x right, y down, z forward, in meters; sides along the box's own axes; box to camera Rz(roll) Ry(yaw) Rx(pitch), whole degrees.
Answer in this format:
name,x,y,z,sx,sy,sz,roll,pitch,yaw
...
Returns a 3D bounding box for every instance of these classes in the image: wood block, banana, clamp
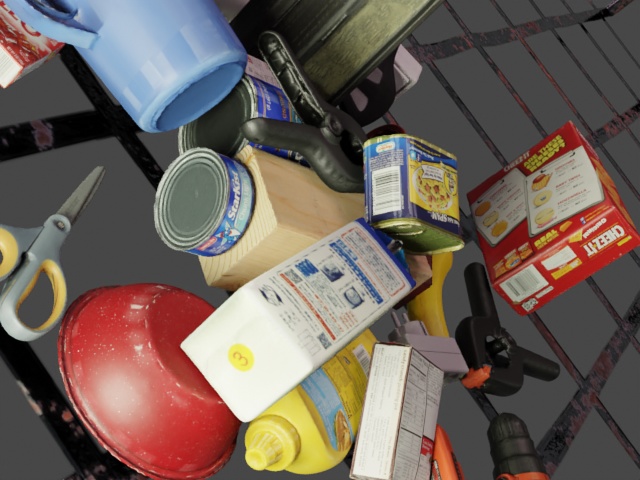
name,x,y,z,sx,sy,sz,roll,pitch,yaw
wood block,-0.007,0.001,0.952,0.205,0.091,0.090,17,43,-45
banana,0.117,0.060,1.121,0.069,0.037,0.197,53,26,-32
clamp,-0.005,-0.088,0.914,0.171,0.039,0.120,43,46,-25
clamp,0.199,0.122,1.162,0.164,0.036,0.209,49,26,-4

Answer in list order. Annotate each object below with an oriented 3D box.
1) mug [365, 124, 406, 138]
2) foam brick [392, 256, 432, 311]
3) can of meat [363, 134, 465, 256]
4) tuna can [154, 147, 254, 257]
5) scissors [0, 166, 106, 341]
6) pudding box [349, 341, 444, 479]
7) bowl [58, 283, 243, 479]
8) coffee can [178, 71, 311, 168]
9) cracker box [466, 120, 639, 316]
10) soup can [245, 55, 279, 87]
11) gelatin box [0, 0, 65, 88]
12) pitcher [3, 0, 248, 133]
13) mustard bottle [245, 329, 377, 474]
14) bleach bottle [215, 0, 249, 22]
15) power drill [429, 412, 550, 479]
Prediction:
name,x,y,z,sx,sy,sz,roll,pitch,yaw
mug,0.077,-0.054,1.146,0.081,0.093,0.117,38,63,-32
foam brick,0.080,0.022,1.088,0.051,0.053,0.078,40,32,-21
can of meat,0.081,-0.039,0.930,0.101,0.058,0.084,19,66,-49
tuna can,-0.094,-0.030,0.867,0.033,0.086,0.086,19,43,-47
scissors,-0.206,-0.013,0.763,0.096,0.016,0.201,35,33,-28
pudding box,0.064,0.147,0.870,0.090,0.039,0.113,40,55,-58
bowl,-0.103,0.088,0.758,0.162,0.055,0.162,35,33,-27
coffee can,-0.045,-0.088,0.984,0.140,0.103,0.103,18,44,-44
cracker box,0.272,-0.028,1.270,0.072,0.164,0.213,45,21,-24
soup can,-0.062,-0.142,1.054,0.102,0.069,0.068,17,44,-45
gelatin box,-0.257,-0.173,0.852,0.089,0.030,0.073,47,29,-9
pitcher,-0.176,-0.209,0.877,0.243,0.149,0.145,54,-1,7
mustard bottle,-0.007,0.129,0.841,0.096,0.058,0.191,65,29,-6
bleach bottle,-0.085,-0.261,1.162,0.250,0.068,0.102,41,32,-23
power drill,0.149,0.223,0.959,0.187,0.057,0.184,25,39,-39
